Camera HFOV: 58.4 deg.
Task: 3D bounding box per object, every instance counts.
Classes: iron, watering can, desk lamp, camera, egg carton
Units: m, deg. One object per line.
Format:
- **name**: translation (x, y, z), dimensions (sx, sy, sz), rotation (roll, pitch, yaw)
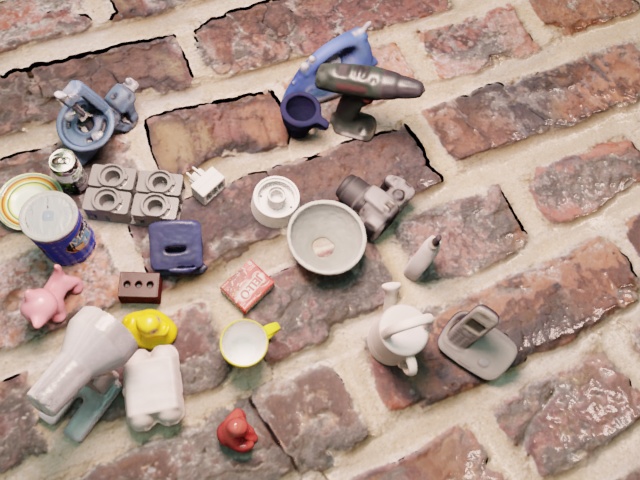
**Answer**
- **iron**: translation (0.019, -0.412, 1.331), dimensions (0.259, 0.141, 0.118), rotation (-35, 77, -18)
- **watering can**: translation (0.152, 0.168, 1.093), dimensions (0.101, 0.194, 0.172), rotation (-32, 76, -18)
- **desk lamp**: translation (-0.406, 0.233, 0.983), dimensions (0.118, 0.213, 0.203), rotation (30, 68, 5)
- **camera**: translation (0.114, -0.095, 1.241), dimensions (0.136, 0.101, 0.143), rotation (40, 69, 9)
- **egg carton**: translation (-0.308, 0.273, 1.058), dimensions (0.107, 0.069, 0.150), rotation (-10, 70, -11)

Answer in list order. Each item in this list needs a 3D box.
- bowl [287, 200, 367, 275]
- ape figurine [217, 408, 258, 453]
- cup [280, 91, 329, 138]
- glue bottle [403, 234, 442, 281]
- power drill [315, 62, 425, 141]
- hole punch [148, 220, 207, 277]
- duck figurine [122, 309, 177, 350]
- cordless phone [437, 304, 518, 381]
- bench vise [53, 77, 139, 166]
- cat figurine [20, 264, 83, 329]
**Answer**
- **bowl**: translation (0.011, 0.004, 1.203), dimensions (0.167, 0.074, 0.167), rotation (3, 68, -6)
- **ape figurine**: translation (-0.150, 0.345, 1.039), dimensions (0.076, 0.092, 0.078), rotation (2, 68, -6)
- **cup**: translation (-0.034, -0.267, 1.293), dimensions (0.117, 0.095, 0.092), rotation (29, 68, 5)
- **glue bottle**: translation (0.219, 0.025, 1.169), dimensions (0.037, 0.173, 0.078), rotation (32, 68, 6)
- **power drill**: translation (0.098, -0.309, 1.265), dimensions (0.229, 0.208, 0.075), rotation (15, 67, -1)
- **hole punch**: translation (-0.285, 0.017, 1.150), dimensions (0.109, 0.091, 0.101), rotation (-4, 69, -9)
- **duck figurine**: translation (-0.328, 0.164, 1.090), dimensions (0.104, 0.086, 0.077), rotation (15, 67, -1)
- **cordless phone**: translation (0.322, 0.193, 1.110), dimensions (0.147, 0.185, 0.094), rotation (31, 68, 6)
- **bench vise**: translation (-0.467, -0.278, 1.172), dimensions (0.121, 0.219, 0.207), rotation (19, 67, 1)
- **cat figurine**: translation (-0.510, 0.106, 1.071), dimensions (0.067, 0.117, 0.128), rotation (19, 67, 1)
